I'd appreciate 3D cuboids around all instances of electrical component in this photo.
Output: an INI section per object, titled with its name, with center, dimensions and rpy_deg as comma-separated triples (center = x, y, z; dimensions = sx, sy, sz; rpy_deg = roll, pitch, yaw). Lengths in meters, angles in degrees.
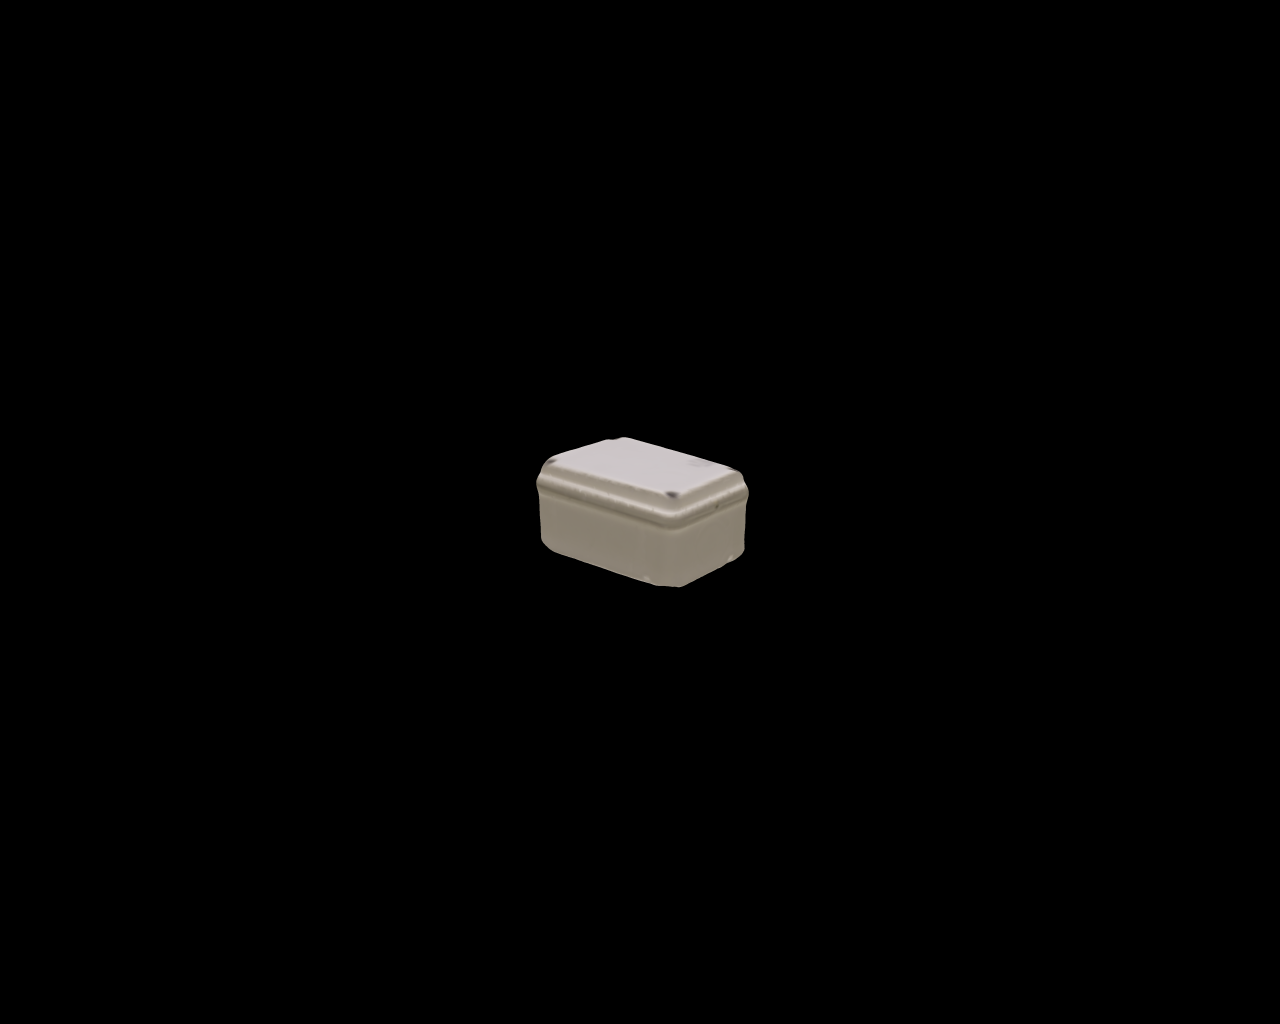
[electrical component]
center = 0.001, -0.003, 0.650
dimensions = 0.113, 0.057, 0.078
rpy_deg = 17, 27, 38
